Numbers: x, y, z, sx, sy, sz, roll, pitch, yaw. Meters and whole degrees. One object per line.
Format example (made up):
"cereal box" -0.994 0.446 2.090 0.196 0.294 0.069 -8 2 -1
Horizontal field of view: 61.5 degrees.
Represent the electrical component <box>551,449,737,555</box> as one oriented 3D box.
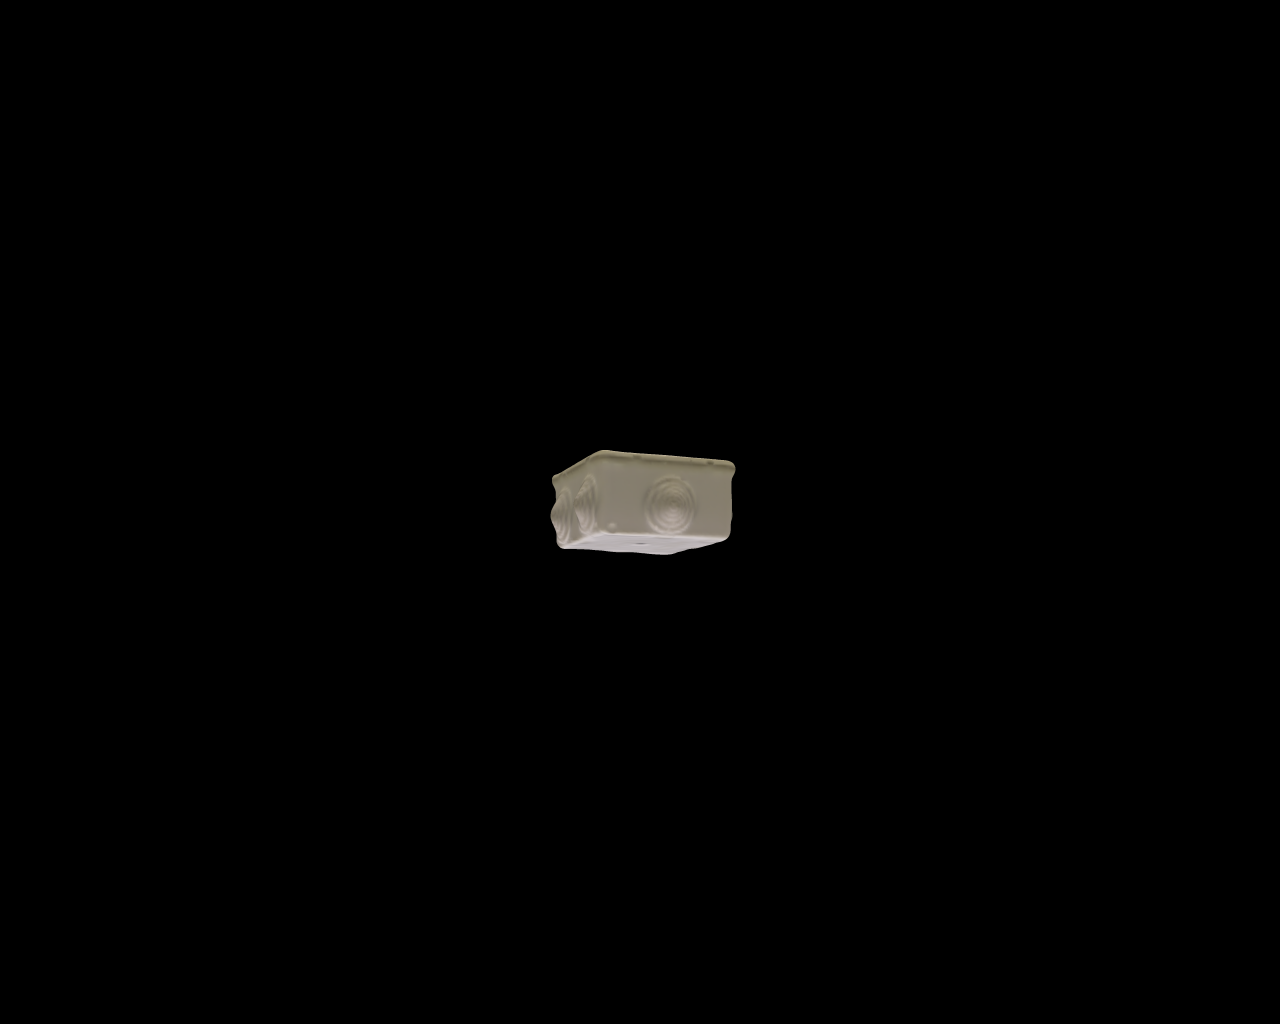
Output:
"electrical component" 0.001 -0.003 0.650 0.100 0.048 0.099 4 -10 -23
